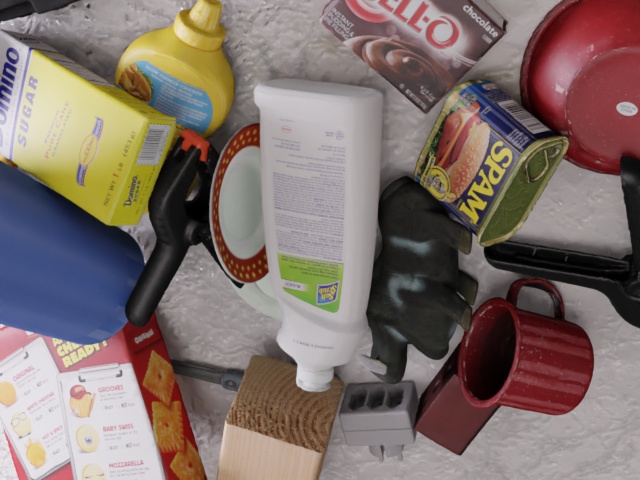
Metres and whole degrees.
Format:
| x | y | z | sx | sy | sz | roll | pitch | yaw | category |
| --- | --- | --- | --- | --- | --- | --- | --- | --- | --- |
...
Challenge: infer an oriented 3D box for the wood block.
| x | y | z | sx | sy | sz | roll | pitch | yaw | category |
| --- | --- | --- | --- | --- | --- | --- | --- | --- | --- |
| -0.045 | 0.217 | 1.009 | 0.091 | 0.090 | 0.206 | 16 | 131 | 5 | wood block |

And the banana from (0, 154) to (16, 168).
| x | y | z | sx | sy | sz | roll | pitch | yaw | category |
| --- | --- | --- | --- | --- | --- | --- | --- | --- | --- |
| -0.322 | -0.030 | 0.972 | 0.069 | 0.037 | 0.198 | 37 | 130 | 4 | banana |

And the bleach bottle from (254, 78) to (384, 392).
| x | y | z | sx | sy | sz | roll | pitch | yaw | category |
| --- | --- | --- | --- | --- | --- | --- | --- | --- | --- |
| -0.006 | 0.001 | 0.864 | 0.103 | 0.068 | 0.251 | 11 | 109 | 23 | bleach bottle |

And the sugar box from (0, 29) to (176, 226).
| x | y | z | sx | sy | sz | roll | pitch | yaw | category |
| --- | --- | --- | --- | --- | --- | --- | --- | --- | --- |
| -0.202 | -0.091 | 0.850 | 0.176 | 0.048 | 0.093 | 30 | 105 | 23 | sugar box |

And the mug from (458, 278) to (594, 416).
| x | y | z | sx | sy | sz | roll | pitch | yaw | category |
| --- | --- | --- | --- | --- | --- | --- | --- | --- | --- |
| 0.176 | 0.090 | 0.899 | 0.081 | 0.117 | 0.093 | 14 | 168 | -21 | mug |

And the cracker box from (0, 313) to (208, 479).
| x | y | z | sx | sy | sz | roll | pitch | yaw | category |
| --- | --- | --- | --- | --- | --- | --- | --- | --- | --- |
| -0.212 | 0.166 | 1.003 | 0.164 | 0.072 | 0.214 | -20 | 86 | 23 | cracker box |

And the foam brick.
| x | y | z | sx | sy | sz | roll | pitch | yaw | category |
| --- | --- | --- | --- | --- | --- | --- | --- | --- | --- |
| 0.126 | 0.143 | 0.963 | 0.051 | 0.053 | 0.078 | 28 | 121 | -4 | foam brick |

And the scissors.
| x | y | z | sx | sy | sz | roll | pitch | yaw | category |
| --- | --- | --- | --- | --- | --- | --- | --- | --- | --- |
| -0.075 | 0.153 | 1.039 | 0.202 | 0.016 | 0.096 | -1 | 120 | 15 | scissors |

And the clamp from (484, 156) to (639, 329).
| x | y | z | sx | sy | sz | roll | pitch | yaw | category |
| --- | --- | --- | --- | --- | --- | --- | --- | --- | --- |
| 0.258 | 0.020 | 0.847 | 0.210 | 0.036 | 0.165 | 28 | 143 | -12 | clamp |

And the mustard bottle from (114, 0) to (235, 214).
| x | y | z | sx | sy | sz | roll | pitch | yaw | category |
| --- | --- | --- | --- | --- | --- | --- | --- | --- | --- |
| -0.123 | -0.113 | 0.870 | 0.096 | 0.058 | 0.192 | 28 | 123 | -3 | mustard bottle |

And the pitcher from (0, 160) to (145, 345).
| x | y | z | sx | sy | sz | roll | pitch | yaw | category |
| --- | --- | --- | --- | --- | --- | --- | --- | --- | --- |
| -0.262 | -0.001 | 0.857 | 0.145 | 0.149 | 0.242 | -18 | 152 | 28 | pitcher |

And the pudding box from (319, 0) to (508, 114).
| x | y | z | sx | sy | sz | roll | pitch | yaw | category |
| --- | --- | --- | --- | --- | --- | --- | --- | --- | --- |
| 0.070 | -0.166 | 0.802 | 0.113 | 0.039 | 0.090 | 39 | 121 | -10 | pudding box |

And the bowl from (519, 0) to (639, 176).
| x | y | z | sx | sy | sz | roll | pitch | yaw | category |
| --- | --- | --- | --- | --- | --- | --- | --- | --- | --- |
| 0.228 | -0.109 | 0.788 | 0.162 | 0.055 | 0.162 | 7 | 121 | 11 | bowl |

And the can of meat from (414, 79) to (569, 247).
| x | y | z | sx | sy | sz | roll | pitch | yaw | category |
| --- | --- | --- | --- | --- | --- | --- | --- | --- | --- |
| 0.128 | -0.061 | 0.818 | 0.084 | 0.057 | 0.102 | 46 | 131 | 28 | can of meat |

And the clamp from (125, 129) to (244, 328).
| x | y | z | sx | sy | sz | roll | pitch | yaw | category |
| --- | --- | --- | --- | --- | --- | --- | --- | --- | --- |
| -0.099 | -0.011 | 0.888 | 0.039 | 0.120 | 0.172 | 34 | 123 | 31 | clamp |
